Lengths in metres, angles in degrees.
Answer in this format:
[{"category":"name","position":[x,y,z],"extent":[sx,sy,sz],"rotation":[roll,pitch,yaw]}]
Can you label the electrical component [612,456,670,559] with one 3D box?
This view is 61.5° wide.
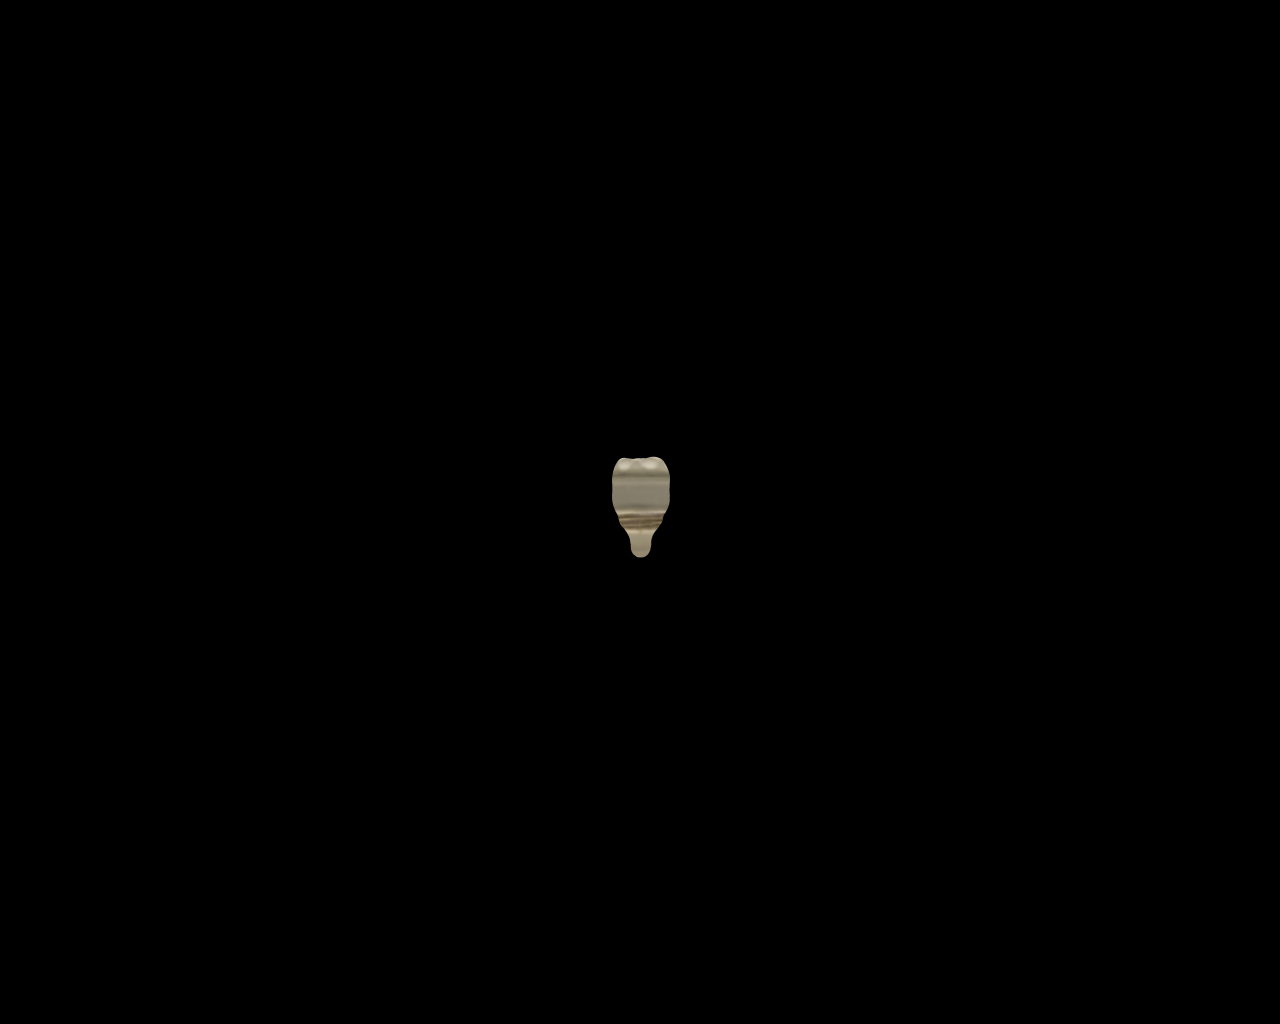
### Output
[{"category":"electrical component","position":[0.001,-0.003,0.650],"extent":[0.035,0.061,0.035],"rotation":[0,0,0]}]
